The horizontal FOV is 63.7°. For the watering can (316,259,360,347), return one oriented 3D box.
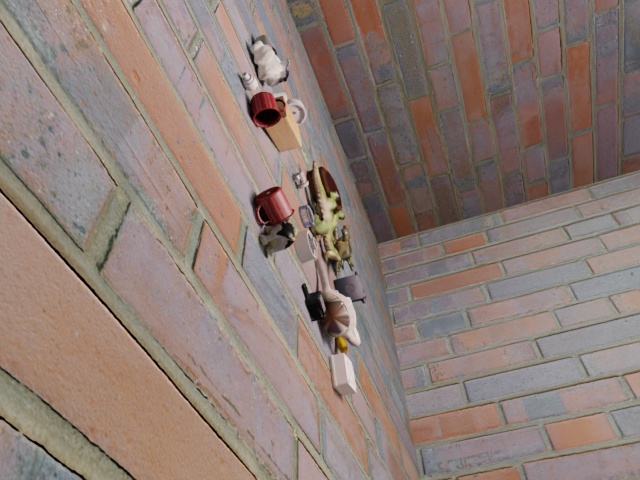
[{"bbox_3d":[0.044,0.218,1.808,0.351,0.103,0.223,62,9,14],"label":"watering can"}]

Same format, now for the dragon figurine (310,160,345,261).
[{"bbox_3d":[0.006,-0.105,2.095,0.246,0.121,0.406,-55,127,-66],"label":"dragon figurine"}]

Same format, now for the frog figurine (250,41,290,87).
[{"bbox_3d":[-0.200,-0.653,1.912,0.158,0.122,0.139,24,70,-29],"label":"frog figurine"}]
